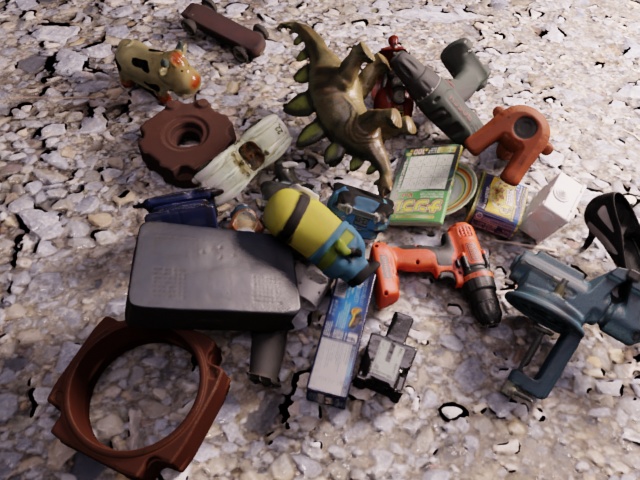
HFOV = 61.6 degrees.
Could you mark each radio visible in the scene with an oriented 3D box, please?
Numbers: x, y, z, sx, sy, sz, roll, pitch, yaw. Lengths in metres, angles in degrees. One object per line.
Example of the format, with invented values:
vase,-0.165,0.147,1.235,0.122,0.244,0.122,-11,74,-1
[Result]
radio,-0.149,0.053,0.754,0.229,0.073,0.131,6,59,-23

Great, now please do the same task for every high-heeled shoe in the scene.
high-heeled shoe,0.502,0.036,0.815,0.086,0.145,0.249,-33,63,-18

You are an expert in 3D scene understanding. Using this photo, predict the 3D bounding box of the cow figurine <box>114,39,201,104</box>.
cow figurine,-0.313,-0.334,1.040,0.195,0.127,0.085,26,65,17

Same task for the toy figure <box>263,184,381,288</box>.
toy figure,0.000,-0.004,0.771,0.180,0.082,0.089,45,38,-2

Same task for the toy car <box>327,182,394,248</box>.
toy car,0.060,-0.029,0.868,0.109,0.162,0.102,17,104,-4

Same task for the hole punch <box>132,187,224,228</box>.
hole punch,-0.216,-0.019,0.860,0.142,0.115,0.092,-9,67,-6

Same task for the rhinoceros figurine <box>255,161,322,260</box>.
rhinoceros figurine,-0.048,-0.056,0.896,0.112,0.073,0.190,-20,53,-3

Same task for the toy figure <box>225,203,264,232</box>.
toy figure,-0.120,-0.001,0.881,0.058,0.064,0.154,-31,53,33

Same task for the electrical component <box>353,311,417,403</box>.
electrical component,0.100,0.166,0.784,0.075,0.047,0.119,17,59,9

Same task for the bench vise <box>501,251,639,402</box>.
bench vise,0.352,0.135,0.775,0.224,0.129,0.240,33,84,7

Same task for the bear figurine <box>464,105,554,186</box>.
bear figurine,0.338,-0.172,0.951,0.120,0.196,0.132,43,101,7

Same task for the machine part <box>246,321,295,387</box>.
machine part,-0.079,0.149,0.800,0.084,0.039,0.139,5,56,-8

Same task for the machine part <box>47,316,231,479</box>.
machine part,-0.242,0.206,0.733,0.201,0.087,0.201,22,62,11

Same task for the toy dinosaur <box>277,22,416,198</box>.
toy dinosaur,0.030,-0.260,0.963,0.198,0.105,0.471,-31,60,25

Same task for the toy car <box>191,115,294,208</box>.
toy car,-0.134,-0.138,0.936,0.202,0.073,0.056,-44,26,-16

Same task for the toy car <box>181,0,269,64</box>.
toy car,-0.206,-0.448,1.155,0.202,0.053,0.089,29,73,12

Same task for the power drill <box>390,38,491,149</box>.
power drill,0.240,-0.298,1.006,0.232,0.086,0.207,46,44,-16

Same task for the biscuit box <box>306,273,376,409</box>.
biscuit box,0.033,0.138,0.792,0.059,0.062,0.203,13,58,7

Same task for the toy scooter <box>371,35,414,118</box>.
toy scooter,0.138,-0.303,1.024,0.075,0.135,0.184,-3,60,-5

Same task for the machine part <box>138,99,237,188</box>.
machine part,-0.243,-0.181,0.989,0.179,0.056,0.179,0,60,-1
